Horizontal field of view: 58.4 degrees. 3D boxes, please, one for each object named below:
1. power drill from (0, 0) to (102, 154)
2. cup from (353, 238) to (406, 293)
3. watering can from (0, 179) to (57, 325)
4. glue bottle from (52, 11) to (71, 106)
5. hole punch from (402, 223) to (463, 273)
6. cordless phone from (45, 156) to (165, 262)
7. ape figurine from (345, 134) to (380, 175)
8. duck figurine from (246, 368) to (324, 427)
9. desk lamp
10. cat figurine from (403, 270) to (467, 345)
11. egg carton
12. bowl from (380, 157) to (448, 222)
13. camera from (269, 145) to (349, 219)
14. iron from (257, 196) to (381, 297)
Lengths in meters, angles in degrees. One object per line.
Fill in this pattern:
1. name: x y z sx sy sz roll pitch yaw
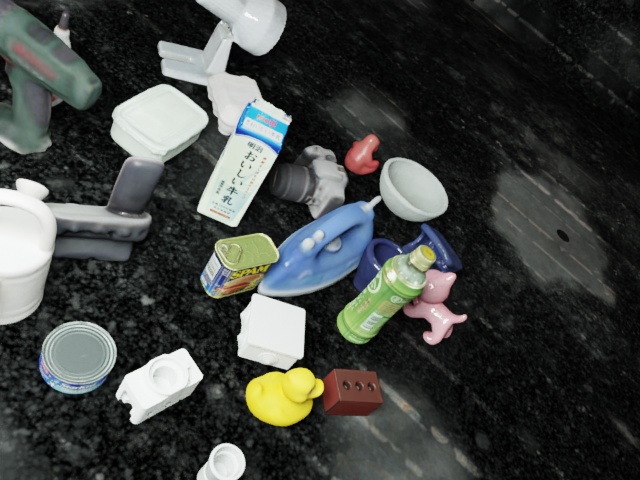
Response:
1. power drill: -0.437 -0.236 0.827 0.230 0.208 0.075 30 41 -9
2. cup: 0.114 0.064 1.033 0.118 0.095 0.092 31 41 -8
3. watering can: -0.366 0.002 0.670 0.101 0.193 0.172 0 53 -35
4. glue bottle: -0.421 -0.290 0.915 0.037 0.173 0.078 33 41 -5
5. hole punch: 0.238 0.022 1.164 0.101 0.091 0.108 -9 59 -40
6. cordless phone: -0.297 -0.058 0.782 0.148 0.185 0.094 0 53 -35
7. ape figurine: 0.100 -0.193 1.261 0.076 0.092 0.077 -7 57 -39
8. duck figurine: -0.044 0.208 0.794 0.105 0.086 0.077 13 46 -26
9. desk lamp: -0.198 -0.421 1.165 0.204 0.213 0.117 3 51 -33
10. cat figurine: 0.213 0.109 1.045 0.067 0.117 0.127 -23 68 -45
11. egg carton: -0.168 -0.275 1.162 0.107 0.069 0.150 1 53 -35
12. bowl: 0.192 -0.097 1.252 0.168 0.074 0.167 20 44 -20
13. camera: -0.025 -0.123 1.101 0.137 0.100 0.143 8 49 -30
14. iron: 0.009 0.003 0.978 0.118 0.141 0.259 47 41 11
